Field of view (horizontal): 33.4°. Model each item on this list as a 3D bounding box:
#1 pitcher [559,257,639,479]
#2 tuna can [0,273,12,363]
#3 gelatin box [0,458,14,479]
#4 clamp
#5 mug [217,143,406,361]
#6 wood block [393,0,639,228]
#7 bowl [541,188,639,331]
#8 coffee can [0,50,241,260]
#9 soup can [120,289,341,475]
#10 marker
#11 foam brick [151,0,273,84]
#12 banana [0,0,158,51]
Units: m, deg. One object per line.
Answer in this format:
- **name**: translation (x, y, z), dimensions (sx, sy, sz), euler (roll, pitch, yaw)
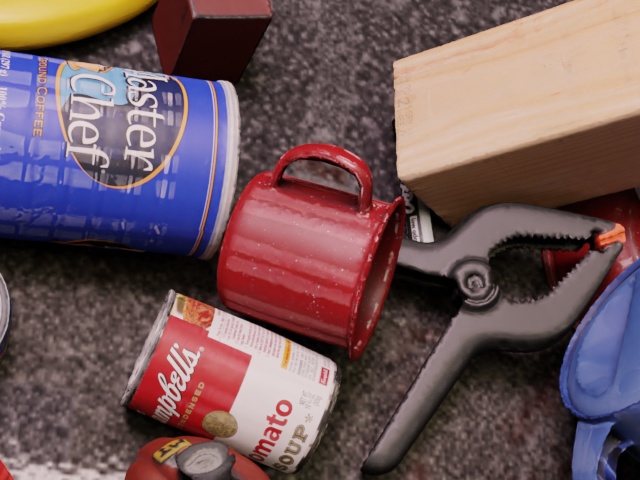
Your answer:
- **pitcher**: translation (0.259, 0.122, 0.601), dimensions (0.242, 0.149, 0.145), euler (40, 26, -10)
- **tuna can**: translation (-0.205, 0.041, 0.557), dimensions (0.086, 0.034, 0.086), euler (8, 63, -17)
- **gelatin box**: translation (-0.197, 0.120, 0.506), dimensions (0.089, 0.030, 0.073), euler (-38, 113, -30)
- **clamp**: translation (0.082, 0.024, 0.646), dimensions (0.210, 0.036, 0.164), euler (-26, 75, -10)
- **mug**: translation (-0.004, 0.001, 0.581), dimensions (0.081, 0.117, 0.093), euler (17, 37, 12)
- **wood block**: translation (0.157, -0.082, 0.647), dimensions (0.090, 0.206, 0.090), euler (36, 47, -51)
- **bowl**: translation (0.234, 0.012, 0.723), dimensions (0.162, 0.055, 0.162), euler (8, 63, -16)
- **coffee can**: translation (-0.124, -0.046, 0.589), dimensions (0.140, 0.103, 0.103), euler (6, 64, -18)
- **soup can**: translation (-0.048, 0.078, 0.578), dimensions (0.102, 0.069, 0.068), euler (24, 60, -8)
- **marker**: translation (0.062, -0.031, 0.700), dimensions (0.020, 0.020, 0.121), euler (4, 64, -19)
- **foam brick**: translation (-0.069, -0.138, 0.669), dimensions (0.051, 0.078, 0.053), euler (-6, 70, -24)
- **banana**: translation (-0.162, -0.153, 0.665), dimensions (0.197, 0.037, 0.070), euler (-16, 72, -26)
